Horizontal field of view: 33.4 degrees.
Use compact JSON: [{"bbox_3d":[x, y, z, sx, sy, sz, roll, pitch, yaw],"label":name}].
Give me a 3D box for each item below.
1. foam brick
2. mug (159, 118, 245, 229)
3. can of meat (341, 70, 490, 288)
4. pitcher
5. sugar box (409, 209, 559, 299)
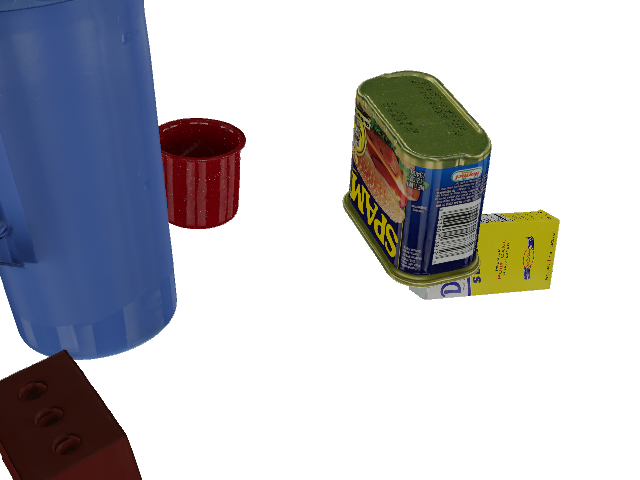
[{"bbox_3d":[-0.130,0.105,0.535,0.052,0.051,0.078,-26,42,-23],"label":"foam brick"},{"bbox_3d":[-0.131,-0.062,1.040,0.117,0.081,0.093,-13,35,-26],"label":"mug"},{"bbox_3d":[0.054,-0.038,0.611,0.057,0.084,0.102,-11,39,-18],"label":"can of meat"},{"bbox_3d":[-0.166,-0.046,0.664,0.149,0.243,0.145,-11,27,-10],"label":"pitcher"},{"bbox_3d":[0.195,0.016,1.268,0.176,0.093,0.048,-5,20,-24],"label":"sugar box"}]
